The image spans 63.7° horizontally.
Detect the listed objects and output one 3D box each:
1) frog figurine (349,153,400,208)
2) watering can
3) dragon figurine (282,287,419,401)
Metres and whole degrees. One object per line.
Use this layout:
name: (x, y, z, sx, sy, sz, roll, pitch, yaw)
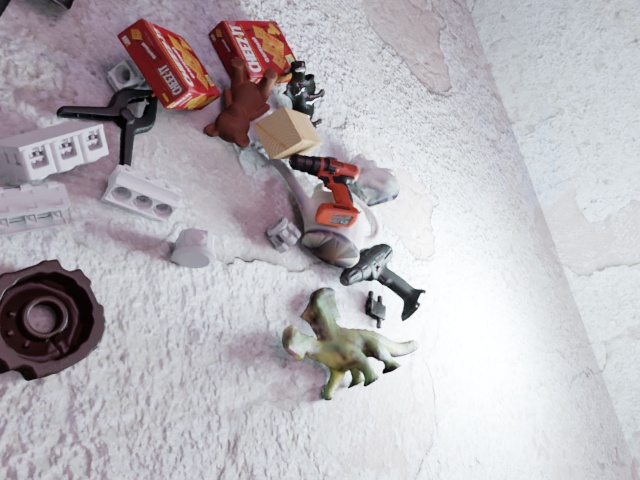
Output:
frog figurine: (0.159, -0.180, 1.493, 0.138, 0.122, 0.159, -20, 96, -31)
watering can: (0.004, -0.065, 1.284, 0.345, 0.102, 0.230, 27, 48, -18)
dragon figurine: (0.065, 0.213, 1.188, 0.413, 0.120, 0.245, -14, 71, -50)
